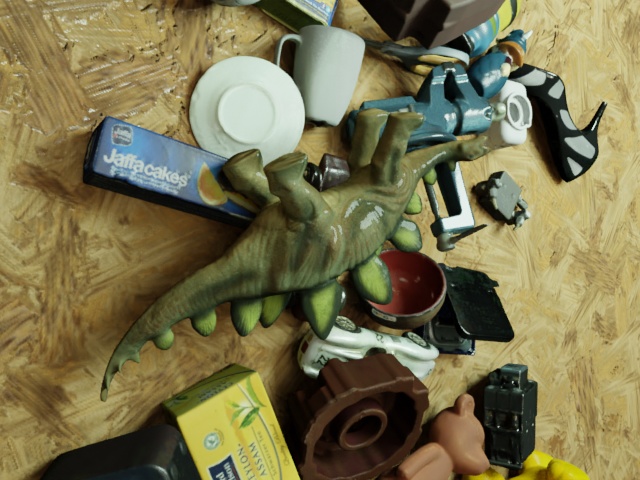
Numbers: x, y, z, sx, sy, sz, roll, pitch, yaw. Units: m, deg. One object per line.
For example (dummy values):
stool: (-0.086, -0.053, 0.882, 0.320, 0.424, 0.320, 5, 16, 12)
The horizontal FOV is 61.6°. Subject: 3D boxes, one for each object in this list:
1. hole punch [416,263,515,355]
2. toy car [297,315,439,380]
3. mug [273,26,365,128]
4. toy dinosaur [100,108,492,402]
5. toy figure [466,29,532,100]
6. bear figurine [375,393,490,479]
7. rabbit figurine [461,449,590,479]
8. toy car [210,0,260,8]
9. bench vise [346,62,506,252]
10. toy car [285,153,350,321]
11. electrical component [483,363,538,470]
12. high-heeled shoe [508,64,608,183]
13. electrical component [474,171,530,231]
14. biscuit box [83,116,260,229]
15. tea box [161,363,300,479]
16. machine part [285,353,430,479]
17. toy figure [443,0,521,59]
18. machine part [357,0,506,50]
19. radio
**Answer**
hole punch: (0.193, 0.102, 0.756, 0.142, 0.092, 0.116, 9, 53, -28)
toy car: (0.065, 0.147, 0.670, 0.201, 0.056, 0.073, 18, 108, -29)
mug: (-0.004, -0.193, 0.643, 0.109, 0.081, 0.107, 6, 94, -33)
toy dinosaur: (-0.016, 0.000, 0.545, 0.471, 0.105, 0.198, -24, 113, -15)
toy figure: (0.258, -0.255, 0.784, 0.154, 0.064, 0.057, -44, 147, -27)
bear figurine: (0.166, 0.309, 0.702, 0.196, 0.132, 0.120, -29, 133, -25)
rabbit figurine: (0.279, 0.382, 0.788, 0.173, 0.122, 0.162, 17, 89, -17)
toy car: (-0.094, -0.306, 0.574, 0.109, 0.162, 0.102, -36, 150, -35)
bench vise: (0.154, -0.104, 0.698, 0.224, 0.129, 0.240, -6, 74, -24)
toy car: (-0.001, -0.002, 0.651, 0.089, 0.053, 0.202, 9, 88, -35)
electrical component: (0.278, 0.249, 0.783, 0.115, 0.058, 0.134, 5, 87, -60)
high-heeled shoe: (0.360, -0.196, 0.885, 0.249, 0.086, 0.145, 20, 110, -11)
electrical component: (0.286, -0.062, 0.830, 0.102, 0.045, 0.078, 46, 69, -21)
biscuit box: (-0.138, -0.063, 0.566, 0.202, 0.063, 0.059, 16, 79, -30)
tea box: (-0.090, 0.232, 0.580, 0.098, 0.068, 0.169, -27, 103, -29)
machine part: (0.043, 0.211, 0.629, 0.179, 0.056, 0.179, -12, 123, -20)
toy figure: (0.232, -0.321, 0.789, 0.180, 0.082, 0.089, -57, 133, -28)
machine part: (0.137, -0.356, 0.686, 0.201, 0.087, 0.201, -33, 79, -23)
radio: (-0.160, 0.297, 0.503, 0.131, 0.073, 0.229, -20, 101, 1)
